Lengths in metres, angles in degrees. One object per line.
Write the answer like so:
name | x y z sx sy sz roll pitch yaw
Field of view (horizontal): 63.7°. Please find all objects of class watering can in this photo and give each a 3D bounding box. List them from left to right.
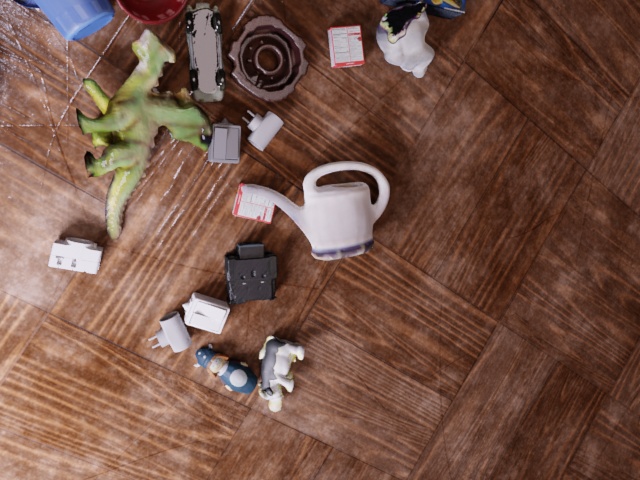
watering can | 0.004 -0.059 1.164 0.349 0.104 0.222 -11 101 -18

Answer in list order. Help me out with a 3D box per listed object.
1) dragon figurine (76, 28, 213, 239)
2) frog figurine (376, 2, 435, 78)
dragon figurine | -0.334 -0.203 1.020 0.243 0.124 0.402 -8 118 -14
frog figurine | 0.207 -0.464 1.205 0.138 0.123 0.157 -63 147 -10
